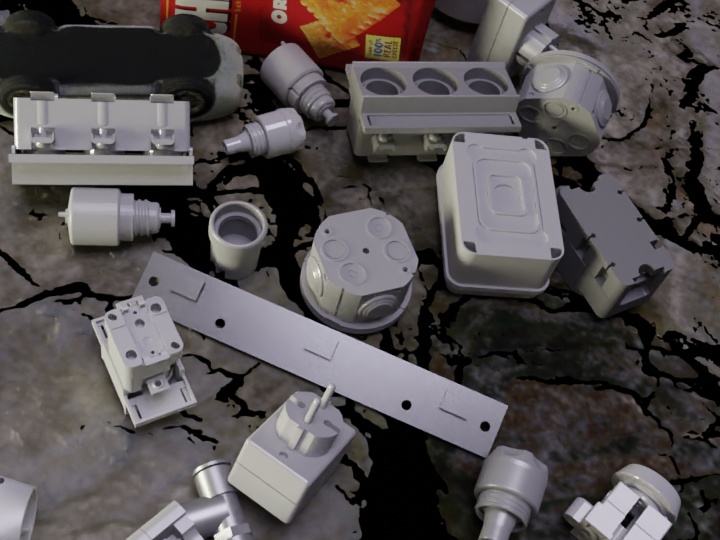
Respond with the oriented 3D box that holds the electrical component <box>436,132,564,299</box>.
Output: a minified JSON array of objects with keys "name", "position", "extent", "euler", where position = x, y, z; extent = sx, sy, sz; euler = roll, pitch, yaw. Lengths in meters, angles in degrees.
[{"name":"electrical component","position":[0.101,-0.040,0.797],"extent":[0.078,0.057,0.113],"euler":[4,57,-9]}]

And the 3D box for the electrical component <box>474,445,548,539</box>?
[{"name":"electrical component","position":[0.093,0.147,0.684],"extent":[0.043,0.043,0.062],"euler":[23,57,4]}]

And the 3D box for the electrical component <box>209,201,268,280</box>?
[{"name":"electrical component","position":[-0.087,-0.020,0.753],"extent":[0.040,0.046,0.040],"euler":[5,57,-8]}]

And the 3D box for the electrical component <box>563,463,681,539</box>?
[{"name":"electrical component","position":[0.174,0.159,0.692],"extent":[0.066,0.048,0.055],"euler":[39,66,14]}]

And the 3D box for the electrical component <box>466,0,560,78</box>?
[{"name":"electrical component","position":[0.139,-0.187,0.884],"extent":[0.076,0.083,0.047],"euler":[40,59,14]}]

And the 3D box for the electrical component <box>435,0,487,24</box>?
[{"name":"electrical component","position":[0.102,-0.262,0.938],"extent":[0.108,0.060,0.108],"euler":[5,56,-8]}]

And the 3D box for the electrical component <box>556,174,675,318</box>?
[{"name":"electrical component","position":[0.181,-0.016,0.799],"extent":[0.050,0.055,0.089],"euler":[-19,63,-22]}]

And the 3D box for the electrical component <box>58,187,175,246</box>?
[{"name":"electrical component","position":[-0.169,-0.037,0.751],"extent":[0.078,0.040,0.040],"euler":[1,58,-11]}]

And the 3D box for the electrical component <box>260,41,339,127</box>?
[{"name":"electrical component","position":[-0.045,-0.143,0.844],"extent":[0.040,0.040,0.078],"euler":[-31,68,-27]}]

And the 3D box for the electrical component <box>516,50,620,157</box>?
[{"name":"electrical component","position":[0.162,-0.131,0.856],"extent":[0.080,0.080,0.051],"euler":[22,61,3]}]

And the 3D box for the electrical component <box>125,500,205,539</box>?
[{"name":"electrical component","position":[-0.110,0.177,0.595],"extent":[0.056,0.089,0.050],"euler":[-37,71,-29]}]

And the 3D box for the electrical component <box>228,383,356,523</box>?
[{"name":"electrical component","position":[-0.034,0.101,0.657],"extent":[0.047,0.076,0.066],"euler":[34,33,11]}]

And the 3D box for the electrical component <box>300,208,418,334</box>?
[{"name":"electrical component","position":[0.000,0.000,0.755],"extent":[0.080,0.051,0.080],"euler":[5,57,-8]}]

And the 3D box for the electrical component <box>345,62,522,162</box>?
[{"name":"electrical component","position":[0.053,-0.123,0.833],"extent":[0.121,0.063,0.078],"euler":[-2,47,-13]}]

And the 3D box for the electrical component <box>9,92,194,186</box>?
[{"name":"electrical component","position":[-0.181,-0.092,0.760],"extent":[0.121,0.079,0.063],"euler":[-1,97,-12]}]

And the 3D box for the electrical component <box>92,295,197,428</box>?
[{"name":"electrical component","position":[-0.138,0.053,0.686],"extent":[0.042,0.063,0.081],"euler":[-20,64,-21]}]

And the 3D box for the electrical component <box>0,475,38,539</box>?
[{"name":"electrical component","position":[-0.232,0.156,0.612],"extent":[0.077,0.043,0.079],"euler":[9,56,-6]}]

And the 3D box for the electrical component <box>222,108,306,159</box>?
[{"name":"electrical component","position":[-0.074,-0.100,0.815],"extent":[0.061,0.035,0.035],"euler":[-18,63,-20]}]
